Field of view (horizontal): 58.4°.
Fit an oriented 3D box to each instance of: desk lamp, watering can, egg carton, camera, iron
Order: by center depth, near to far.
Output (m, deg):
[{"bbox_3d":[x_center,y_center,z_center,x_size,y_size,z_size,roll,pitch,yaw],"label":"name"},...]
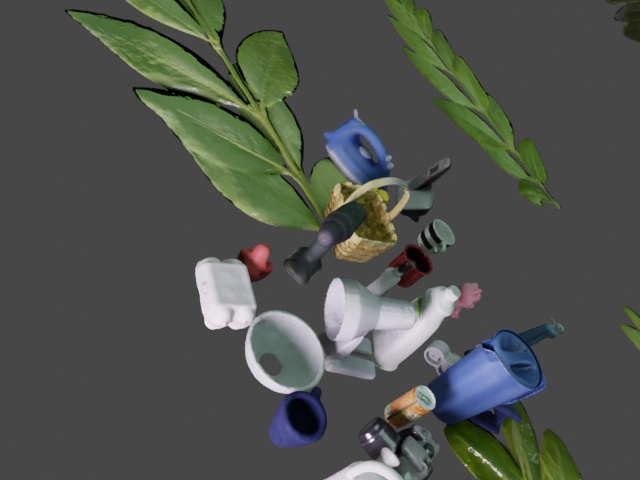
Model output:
[{"bbox_3d":[0.072,0.413,0.944,0.101,0.193,0.173,34,39,-11],"label":"watering can"},{"bbox_3d":[0.151,0.398,1.101,0.137,0.100,0.143,48,39,6],"label":"camera"},{"bbox_3d":[-0.184,0.102,1.104,0.108,0.069,0.150,6,52,-37],"label":"egg carton"},{"bbox_3d":[0.078,0.175,1.150,0.204,0.213,0.118,18,45,-28],"label":"desk lamp"},{"bbox_3d":[0.134,-0.243,1.635,0.258,0.141,0.119,50,39,8],"label":"iron"}]

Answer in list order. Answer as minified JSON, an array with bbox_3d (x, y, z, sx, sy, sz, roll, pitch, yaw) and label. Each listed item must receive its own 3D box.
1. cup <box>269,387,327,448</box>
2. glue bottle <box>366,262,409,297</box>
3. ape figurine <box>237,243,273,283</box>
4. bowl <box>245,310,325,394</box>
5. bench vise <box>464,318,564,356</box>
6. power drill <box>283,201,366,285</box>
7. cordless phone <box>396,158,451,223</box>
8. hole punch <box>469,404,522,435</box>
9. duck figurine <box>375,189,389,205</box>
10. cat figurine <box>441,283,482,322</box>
[{"bbox_3d":[-0.043,0.316,1.011,0.092,0.094,0.118,40,39,-4],"label":"cup"},{"bbox_3d":[0.149,0.100,1.312,0.078,0.173,0.037,-20,70,-48],"label":"glue bottle"},{"bbox_3d":[-0.130,0.041,1.188,0.078,0.092,0.076,43,39,-1],"label":"ape figurine"},{"bbox_3d":[-0.077,0.222,1.084,0.168,0.074,0.167,24,43,-23],"label":"bowl"},{"bbox_3d":[0.481,0.273,1.407,0.208,0.219,0.121,-10,62,-45],"label":"bench vise"},{"bbox_3d":[0.011,0.004,1.251,0.075,0.208,0.230,44,39,1],"label":"power drill"},{"bbox_3d":[0.309,-0.154,1.672,0.094,0.184,0.147,29,41,-18],"label":"cordless phone"},{"bbox_3d":[0.406,0.383,1.345,0.109,0.091,0.101,31,40,-15],"label":"hole punch"},{"bbox_3d":[0.154,-0.096,1.564,0.078,0.086,0.104,3,54,-39],"label":"duck figurine"},{"bbox_3d":[0.368,0.153,1.498,0.128,0.117,0.067,-6,59,-44],"label":"cat figurine"}]
